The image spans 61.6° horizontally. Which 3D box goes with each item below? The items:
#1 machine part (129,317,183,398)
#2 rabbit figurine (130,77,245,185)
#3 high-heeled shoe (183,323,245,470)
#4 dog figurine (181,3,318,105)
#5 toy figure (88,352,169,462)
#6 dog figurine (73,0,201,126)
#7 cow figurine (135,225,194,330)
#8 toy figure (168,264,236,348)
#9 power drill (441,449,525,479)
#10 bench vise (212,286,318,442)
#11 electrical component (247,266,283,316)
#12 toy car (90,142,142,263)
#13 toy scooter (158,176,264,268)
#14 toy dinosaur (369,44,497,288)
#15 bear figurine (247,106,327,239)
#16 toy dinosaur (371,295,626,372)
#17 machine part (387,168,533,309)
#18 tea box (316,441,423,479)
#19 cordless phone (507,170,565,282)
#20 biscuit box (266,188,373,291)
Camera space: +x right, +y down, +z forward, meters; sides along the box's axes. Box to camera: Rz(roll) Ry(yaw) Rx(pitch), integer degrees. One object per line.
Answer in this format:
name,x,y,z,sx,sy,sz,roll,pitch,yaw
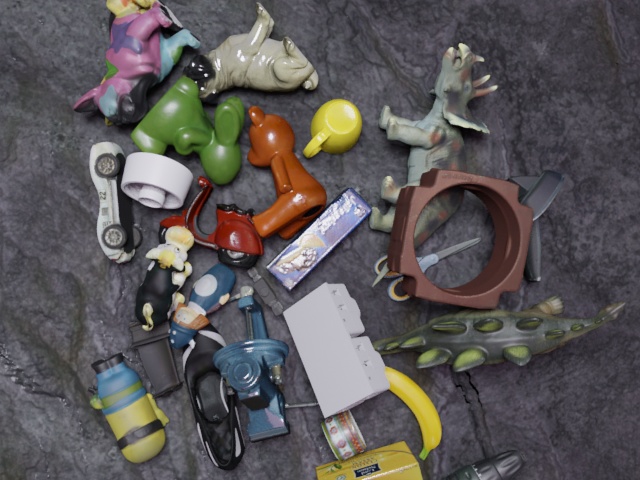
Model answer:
machine part,-0.274,0.197,0.918,0.084,0.039,0.138,-14,89,-10
rabbit figurine,-0.191,-0.175,0.887,0.159,0.121,0.170,-41,110,18
high-heeled shoe,-0.180,0.241,0.869,0.086,0.145,0.248,-19,90,-5
dog figurine,-0.121,-0.276,0.917,0.190,0.121,0.172,-42,89,10
toy figure,-0.320,0.278,0.887,0.082,0.089,0.180,-23,93,4
dog figurine,-0.321,-0.295,0.886,0.219,0.108,0.192,-46,71,9
cow figurine,-0.254,0.061,0.862,0.068,0.098,0.167,21,117,1
toy figure,-0.202,0.109,0.895,0.057,0.064,0.154,52,59,-32
power drill,0.282,0.499,0.936,0.232,0.086,0.207,-21,95,-3
bench vise,-0.100,0.194,0.880,0.129,0.223,0.241,-20,58,11
electrical component,-0.095,0.086,0.919,0.021,0.063,0.094,-34,91,-4
toy car,-0.342,-0.061,0.896,0.056,0.073,0.201,-6,90,4
toy scooter,-0.176,-0.032,0.912,0.184,0.075,0.135,14,87,1
toy dinosaur,0.192,-0.115,0.924,0.192,0.131,0.404,5,95,-3
bear figurine,-0.078,-0.114,0.900,0.132,0.120,0.196,-37,79,17
toy dinosaur,0.241,0.158,0.879,0.472,0.198,0.105,-18,78,28
machine part,0.214,-0.002,0.838,0.201,0.087,0.201,9,91,-8
tea box,0.083,0.411,0.913,0.170,0.098,0.068,-14,91,-6
cordless phone,0.361,-0.018,0.914,0.089,0.146,0.184,-5,87,3
biscuit box,-0.002,-0.003,0.929,0.202,0.063,0.059,-45,93,-3
